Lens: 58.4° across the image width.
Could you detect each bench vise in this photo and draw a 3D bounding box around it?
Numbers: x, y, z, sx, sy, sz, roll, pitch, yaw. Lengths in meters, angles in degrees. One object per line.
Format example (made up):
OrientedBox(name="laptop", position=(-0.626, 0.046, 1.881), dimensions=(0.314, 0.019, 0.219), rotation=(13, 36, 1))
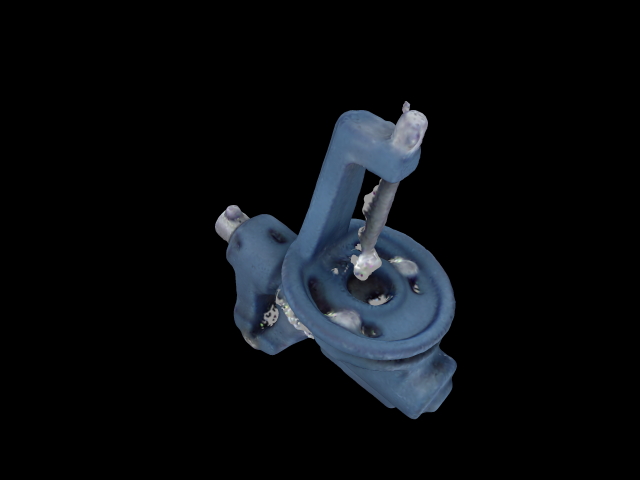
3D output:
OrientedBox(name="bench vise", position=(-0.001, 0.008, 0.391), dimensions=(0.207, 0.220, 0.122), rotation=(12, 36, 17))
